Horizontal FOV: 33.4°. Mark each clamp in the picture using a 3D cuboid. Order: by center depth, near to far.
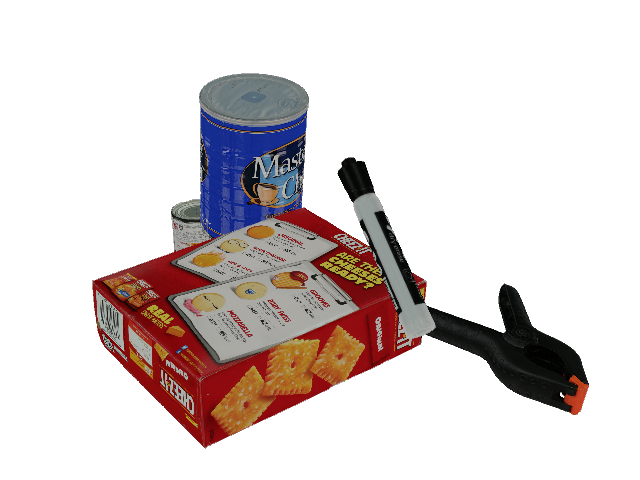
[{"bbox_3d":[0.178,0.091,0.950,0.120,0.039,0.172,-23,43,-34],"label":"clamp"}]

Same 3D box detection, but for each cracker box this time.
[{"bbox_3d":[-0.048,0.060,0.853,0.213,0.072,0.164,-20,35,-33],"label":"cracker box"}]

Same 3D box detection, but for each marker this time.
[{"bbox_3d":[0.039,0.002,0.658,0.020,0.121,0.020,-20,-18,-7],"label":"marker"}]

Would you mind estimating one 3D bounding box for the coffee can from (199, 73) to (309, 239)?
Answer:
[{"bbox_3d":[-0.066,-0.077,1.032,0.103,0.140,0.103,3,33,-2],"label":"coffee can"}]

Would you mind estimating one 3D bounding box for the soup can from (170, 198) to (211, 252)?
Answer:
[{"bbox_3d":[-0.150,0.007,1.329,0.068,0.102,0.068,-1,25,0],"label":"soup can"}]
